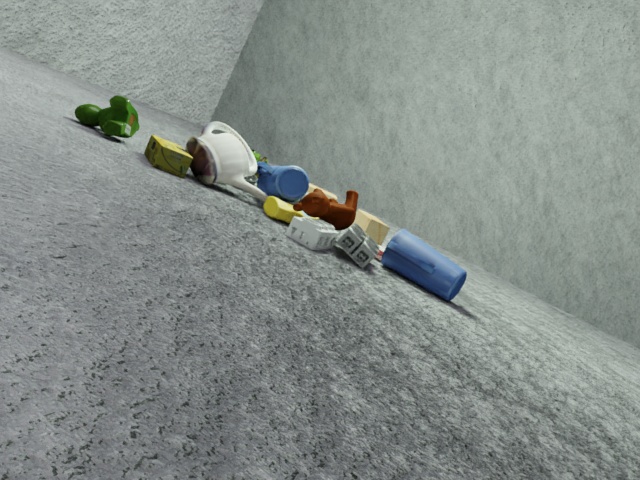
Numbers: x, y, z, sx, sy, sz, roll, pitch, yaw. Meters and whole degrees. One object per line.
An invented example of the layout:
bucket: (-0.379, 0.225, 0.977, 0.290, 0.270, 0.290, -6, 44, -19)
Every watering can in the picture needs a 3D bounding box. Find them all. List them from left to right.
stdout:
watering can: (-0.274, -0.217, 1.573, 0.226, 0.102, 0.350, -19, 74, -46)

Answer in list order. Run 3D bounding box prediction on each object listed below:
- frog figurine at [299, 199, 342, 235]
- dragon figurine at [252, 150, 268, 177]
frog figurine: (0.005, -0.084, 1.667, 0.160, 0.124, 0.135, 17, -17, 31)
dragon figurine: (-0.285, -0.304, 2.302, 0.415, 0.123, 0.239, 34, -6, 37)
